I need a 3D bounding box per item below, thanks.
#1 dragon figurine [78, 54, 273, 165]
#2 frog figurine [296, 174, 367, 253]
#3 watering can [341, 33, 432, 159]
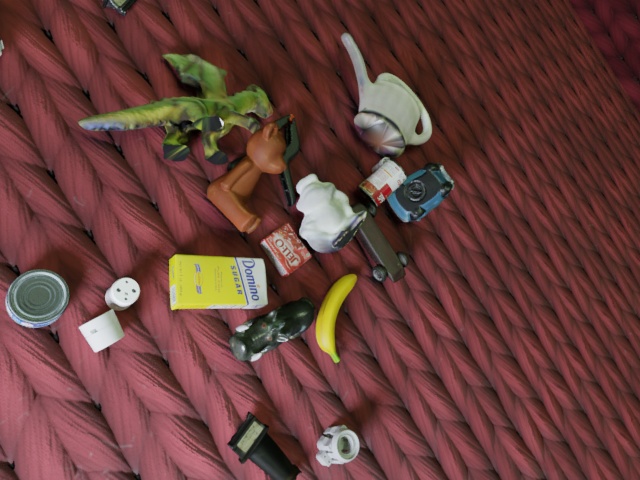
[{"bbox_3d":[-0.265,-0.284,1.037,0.410,0.120,0.248,4,52,-34],"label":"dragon figurine"},{"bbox_3d":[0.003,-0.055,1.098,0.161,0.121,0.138,40,77,15],"label":"frog figurine"},{"bbox_3d":[0.149,-0.352,1.310,0.345,0.102,0.229,39,55,-16],"label":"watering can"}]
